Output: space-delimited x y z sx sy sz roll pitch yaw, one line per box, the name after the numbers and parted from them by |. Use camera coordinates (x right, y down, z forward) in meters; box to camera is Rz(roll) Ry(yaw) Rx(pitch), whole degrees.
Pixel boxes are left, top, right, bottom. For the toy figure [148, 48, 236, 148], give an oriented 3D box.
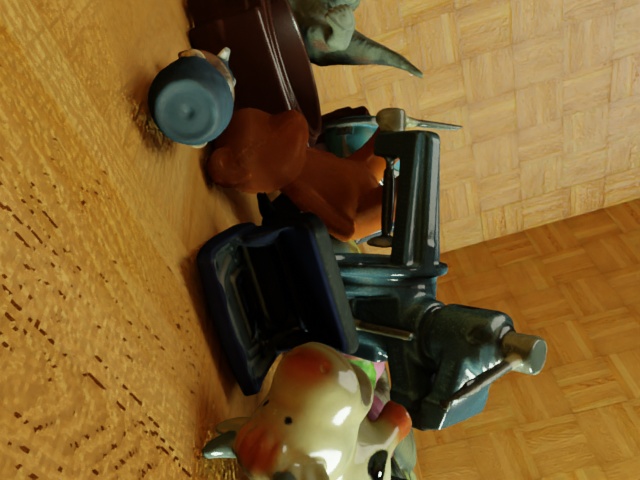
-0.091 -0.113 0.407 0.058 0.064 0.155 28 18 -17 | toy figure

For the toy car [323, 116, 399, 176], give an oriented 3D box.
0.072 -0.102 0.733 0.161 0.109 0.103 21 78 -51 | toy car

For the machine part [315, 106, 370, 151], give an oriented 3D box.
0.007 -0.158 0.863 0.179 0.179 0.056 -94 163 -62 | machine part

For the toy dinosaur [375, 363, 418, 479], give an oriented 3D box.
0.097 0.307 0.806 0.470 0.105 0.199 54 26 -45 | toy dinosaur

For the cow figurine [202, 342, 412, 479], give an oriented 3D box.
-0.001 0.150 0.349 0.127 0.086 0.194 -31 128 -42 | cow figurine

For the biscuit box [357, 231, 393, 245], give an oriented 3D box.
0.085 -0.029 1.047 0.062 0.203 0.059 37 35 -77 | biscuit box

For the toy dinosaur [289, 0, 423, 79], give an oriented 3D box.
-0.020 -0.330 0.763 0.405 0.131 0.192 56 -13 8 | toy dinosaur

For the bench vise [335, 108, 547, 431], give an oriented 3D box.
0.069 0.015 0.425 0.224 0.129 0.240 7 -85 58 | bench vise

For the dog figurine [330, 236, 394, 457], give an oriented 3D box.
0.017 0.121 0.553 0.219 0.109 0.191 -93 166 -55 | dog figurine

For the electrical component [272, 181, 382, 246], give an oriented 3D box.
0.002 -0.032 0.662 0.115 0.134 0.058 17 -38 43 | electrical component

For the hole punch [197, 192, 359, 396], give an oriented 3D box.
-0.042 0.041 0.406 0.116 0.092 0.142 10 -59 70 | hole punch

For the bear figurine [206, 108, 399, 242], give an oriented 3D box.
-0.006 -0.080 0.518 0.195 0.132 0.120 32 33 -36 | bear figurine

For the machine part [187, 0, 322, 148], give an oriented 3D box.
-0.065 -0.200 0.635 0.201 0.087 0.201 -75 148 -64 | machine part
